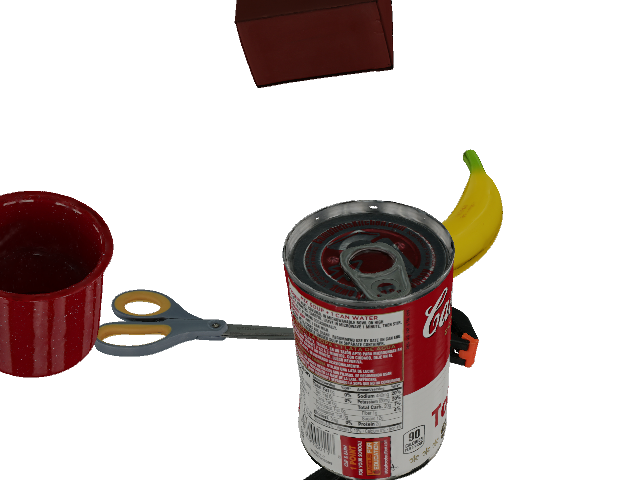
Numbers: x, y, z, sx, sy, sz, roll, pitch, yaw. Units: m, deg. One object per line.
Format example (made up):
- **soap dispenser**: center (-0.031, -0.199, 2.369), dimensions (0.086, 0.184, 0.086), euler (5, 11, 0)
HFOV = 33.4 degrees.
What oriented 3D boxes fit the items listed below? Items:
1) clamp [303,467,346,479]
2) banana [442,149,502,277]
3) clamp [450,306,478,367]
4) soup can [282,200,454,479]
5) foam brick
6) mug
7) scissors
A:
- **clamp**: center (-0.049, 0.190, 0.639), dimensions (0.210, 0.036, 0.164), euler (-4, 29, 2)
- **banana**: center (0.073, 0.002, 0.752), dimensions (0.070, 0.037, 0.197), euler (35, 48, 24)
- **clamp**: center (0.093, 0.070, 1.060), dimensions (0.172, 0.039, 0.120), euler (27, 39, 31)
- **soup can**: center (0.021, 0.044, 0.449), dimensions (0.068, 0.102, 0.068), euler (-2, 36, 1)
- **foam brick**: center (-0.002, -0.122, 0.572), dimensions (0.078, 0.053, 0.051), euler (-7, -35, 12)
- **mug**: center (-0.184, 0.035, 0.649), dimensions (0.093, 0.082, 0.117), euler (37, 47, 23)
- **scissors**: center (-0.105, 0.071, 0.970), dimensions (0.201, 0.016, 0.096), euler (-6, 34, -12)
